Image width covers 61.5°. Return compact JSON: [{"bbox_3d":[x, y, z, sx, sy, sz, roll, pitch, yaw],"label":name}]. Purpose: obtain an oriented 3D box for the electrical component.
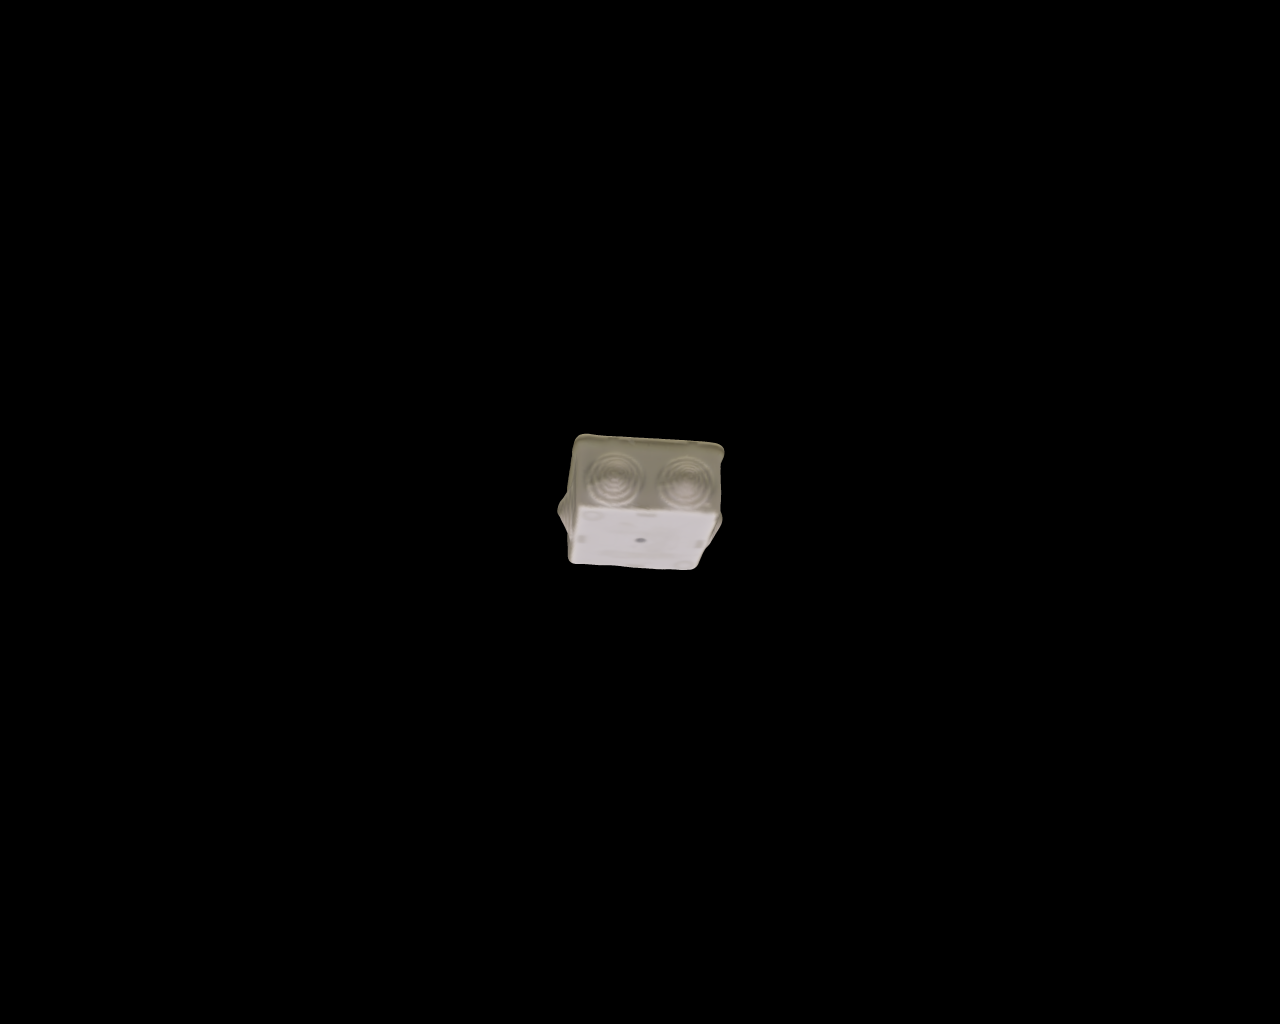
[{"bbox_3d":[0.001,-0.003,0.650,0.100,0.048,0.099,4,-28,-7],"label":"electrical component"}]
